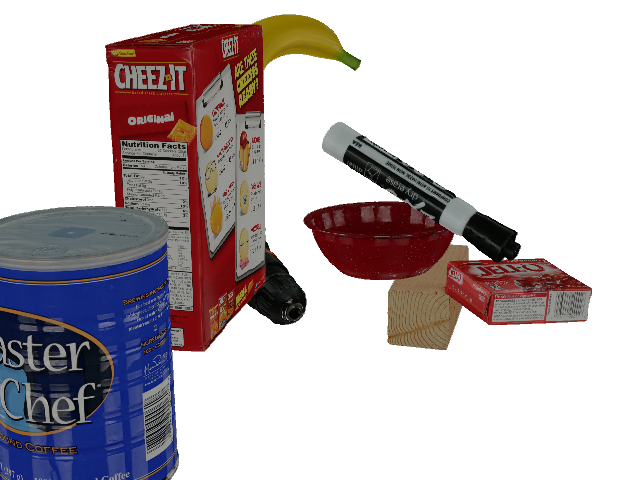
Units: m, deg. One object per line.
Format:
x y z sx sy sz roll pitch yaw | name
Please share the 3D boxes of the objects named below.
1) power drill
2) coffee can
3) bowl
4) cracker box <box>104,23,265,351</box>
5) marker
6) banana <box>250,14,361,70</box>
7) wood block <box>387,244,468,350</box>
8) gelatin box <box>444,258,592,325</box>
-0.125 0.041 0.961 0.187 0.057 0.185 -11 26 -26 | power drill
-0.131 0.061 0.584 0.103 0.140 0.103 -1 16 0 | coffee can
0.064 0.002 1.077 0.162 0.055 0.162 -2 13 0 | bowl
-0.094 -0.046 0.790 0.072 0.214 0.164 3 16 13 | cracker box
0.053 -0.025 0.561 0.121 0.020 0.020 34 14 22 | marker
-0.033 -0.179 0.983 0.070 0.037 0.197 39 32 20 | banana
0.167 0.080 1.628 0.091 0.090 0.206 5 21 14 | wood block
0.151 0.038 0.822 0.089 0.030 0.073 0 17 -19 | gelatin box
